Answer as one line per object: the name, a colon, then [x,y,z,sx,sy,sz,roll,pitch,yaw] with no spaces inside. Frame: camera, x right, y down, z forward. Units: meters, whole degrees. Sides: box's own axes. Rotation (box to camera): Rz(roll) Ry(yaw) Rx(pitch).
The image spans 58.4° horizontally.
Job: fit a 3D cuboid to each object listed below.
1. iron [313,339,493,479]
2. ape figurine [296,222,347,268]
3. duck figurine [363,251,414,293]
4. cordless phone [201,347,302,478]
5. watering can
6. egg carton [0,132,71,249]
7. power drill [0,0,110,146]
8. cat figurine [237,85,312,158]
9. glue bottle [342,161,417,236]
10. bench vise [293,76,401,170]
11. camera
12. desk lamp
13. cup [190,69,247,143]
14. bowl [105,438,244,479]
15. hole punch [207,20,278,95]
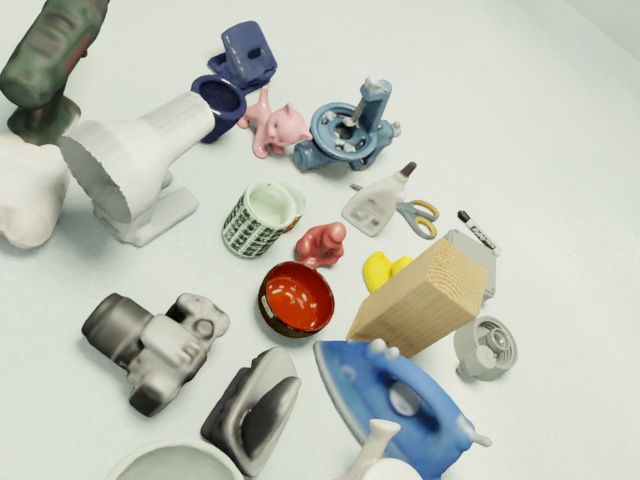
iron: [0.110,0.213,0.786,0.258,0.141,0.119,47,46,3]
ape figurine: [0.008,0.003,0.901,0.078,0.092,0.076,26,48,-16]
duck figurine: [0.127,0.056,0.948,0.078,0.086,0.104,-23,74,-42]
cordless phone: [-0.051,0.183,0.669,0.094,0.184,0.148,35,46,-8]
watering can: [0.077,0.301,0.665,0.101,0.193,0.172,-10,65,-38]
egg carton: [-0.372,-0.061,0.706,0.107,0.069,0.150,16,52,-24]
power drill: [-0.342,-0.228,0.747,0.076,0.208,0.229,25,48,-17]
cat figurine: [-0.073,-0.203,0.974,0.067,0.117,0.127,-19,71,-41]
glue bottle: [0.110,-0.077,0.970,0.078,0.173,0.037,37,46,-6]
bench vise: [0.072,-0.215,1.010,0.121,0.219,0.208,49,46,6]
camera: [-0.196,0.110,0.681,0.137,0.100,0.143,38,46,-5]
desk lamp: [-0.225,-0.088,0.724,0.118,0.213,0.204,45,46,2]
cup: [-0.175,-0.213,0.929,0.092,0.094,0.117,19,50,-22]
bowl: [-0.158,0.297,0.592,0.168,0.074,0.167,18,51,-23]
hole punch: [-0.131,-0.334,1.047,0.101,0.091,0.109,44,46,1]
